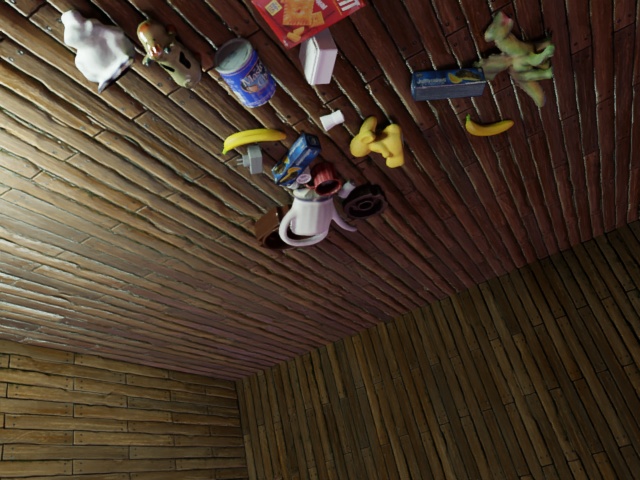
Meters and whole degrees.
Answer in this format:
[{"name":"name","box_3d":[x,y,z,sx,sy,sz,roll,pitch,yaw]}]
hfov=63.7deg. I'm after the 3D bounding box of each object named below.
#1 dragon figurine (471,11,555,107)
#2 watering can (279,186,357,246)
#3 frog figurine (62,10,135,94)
[{"name":"dragon figurine","box_3d":[0.552,-0.498,1.503,0.242,0.125,0.402,-4,152,16]},{"name":"watering can","box_3d":[0.006,-0.093,1.850,0.350,0.105,0.220,-12,121,-35]},{"name":"frog figurine","box_3d":[-0.490,-0.423,1.124,0.136,0.125,0.158,-27,113,36]}]
